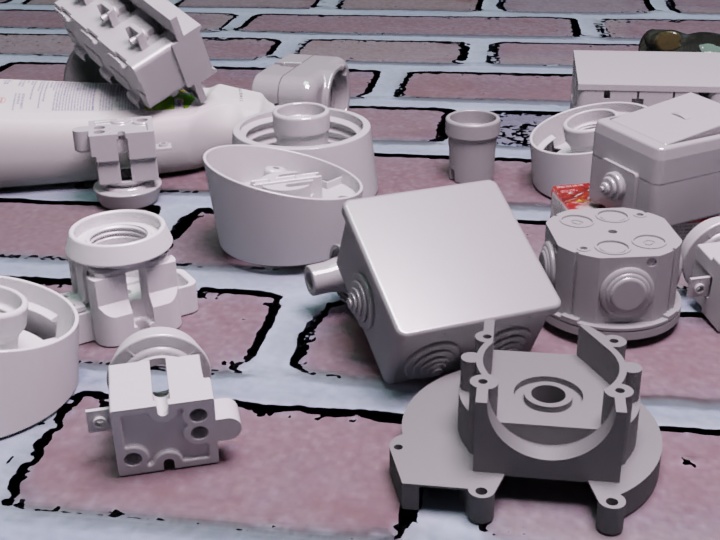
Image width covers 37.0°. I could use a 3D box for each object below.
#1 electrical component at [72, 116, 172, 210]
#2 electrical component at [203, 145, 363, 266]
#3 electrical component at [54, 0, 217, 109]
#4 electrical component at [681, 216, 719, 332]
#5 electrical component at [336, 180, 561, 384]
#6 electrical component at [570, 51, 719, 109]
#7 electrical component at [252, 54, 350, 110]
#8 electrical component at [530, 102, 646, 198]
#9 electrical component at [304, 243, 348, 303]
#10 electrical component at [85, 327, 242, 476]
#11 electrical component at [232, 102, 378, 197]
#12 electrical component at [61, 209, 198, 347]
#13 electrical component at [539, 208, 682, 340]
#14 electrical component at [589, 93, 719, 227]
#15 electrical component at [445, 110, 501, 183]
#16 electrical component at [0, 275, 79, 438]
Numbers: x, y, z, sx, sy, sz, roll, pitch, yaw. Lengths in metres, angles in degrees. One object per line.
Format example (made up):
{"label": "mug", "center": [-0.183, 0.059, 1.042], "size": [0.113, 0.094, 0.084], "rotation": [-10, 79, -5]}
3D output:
{"label": "electrical component", "center": [-0.166, -0.075, 0.760], "size": [0.066, 0.055, 0.048], "rotation": [-6, 26, -11]}
{"label": "electrical component", "center": [-0.047, -0.045, 0.681], "size": [0.099, 0.064, 0.099], "rotation": [-1, 26, 0]}
{"label": "electrical component", "center": [-0.171, -0.175, 0.805], "size": [0.063, 0.078, 0.121], "rotation": [-38, 54, -18]}
{"label": "electrical component", "center": [0.209, 0.001, 0.598], "size": [0.066, 0.048, 0.055], "rotation": [-6, 33, -10]}
{"label": "electrical component", "center": [0.041, 0.006, 0.555], "size": [0.100, 0.048, 0.099], "rotation": [-9, 54, -19]}
{"label": "electrical component", "center": [0.264, -0.131, 0.855], "size": [0.186, 0.060, 0.105], "rotation": [3, 26, 8]}
{"label": "electrical component", "center": [-0.045, -0.146, 0.907], "size": [0.059, 0.053, 0.095], "rotation": [7, 27, 17]}
{"label": "electrical component", "center": [0.173, -0.080, 0.776], "size": [0.099, 0.064, 0.099], "rotation": [-13, 27, 7]}
{"label": "electrical component", "center": [0.000, 0.000, 0.610], "size": [0.062, 0.043, 0.043], "rotation": [-12, 28, -21]}
{"label": "electrical component", "center": [-0.090, 0.058, 0.490], "size": [0.066, 0.048, 0.055], "rotation": [-7, 33, -11]}
{"label": "electrical component", "center": [-0.041, -0.086, 0.773], "size": [0.108, 0.060, 0.108], "rotation": [-1, 25, 0]}
{"label": "electrical component", "center": [-0.131, 0.002, 0.595], "size": [0.078, 0.057, 0.058], "rotation": [-16, 29, -28]}
{"label": "electrical component", "center": [0.137, 0.002, 0.592], "size": [0.080, 0.051, 0.080], "rotation": [-1, 25, 0]}
{"label": "electrical component", "center": [0.185, -0.066, 0.649], "size": [0.096, 0.061, 0.062], "rotation": [-13, 29, -23]}
{"label": "electrical component", "center": [0.083, -0.091, 0.795], "size": [0.040, 0.046, 0.040], "rotation": [-1, 25, 0]}
{"label": "electrical component", "center": [-0.189, 0.043, 0.532], "size": [0.099, 0.064, 0.099], "rotation": [11, 20, -4]}
